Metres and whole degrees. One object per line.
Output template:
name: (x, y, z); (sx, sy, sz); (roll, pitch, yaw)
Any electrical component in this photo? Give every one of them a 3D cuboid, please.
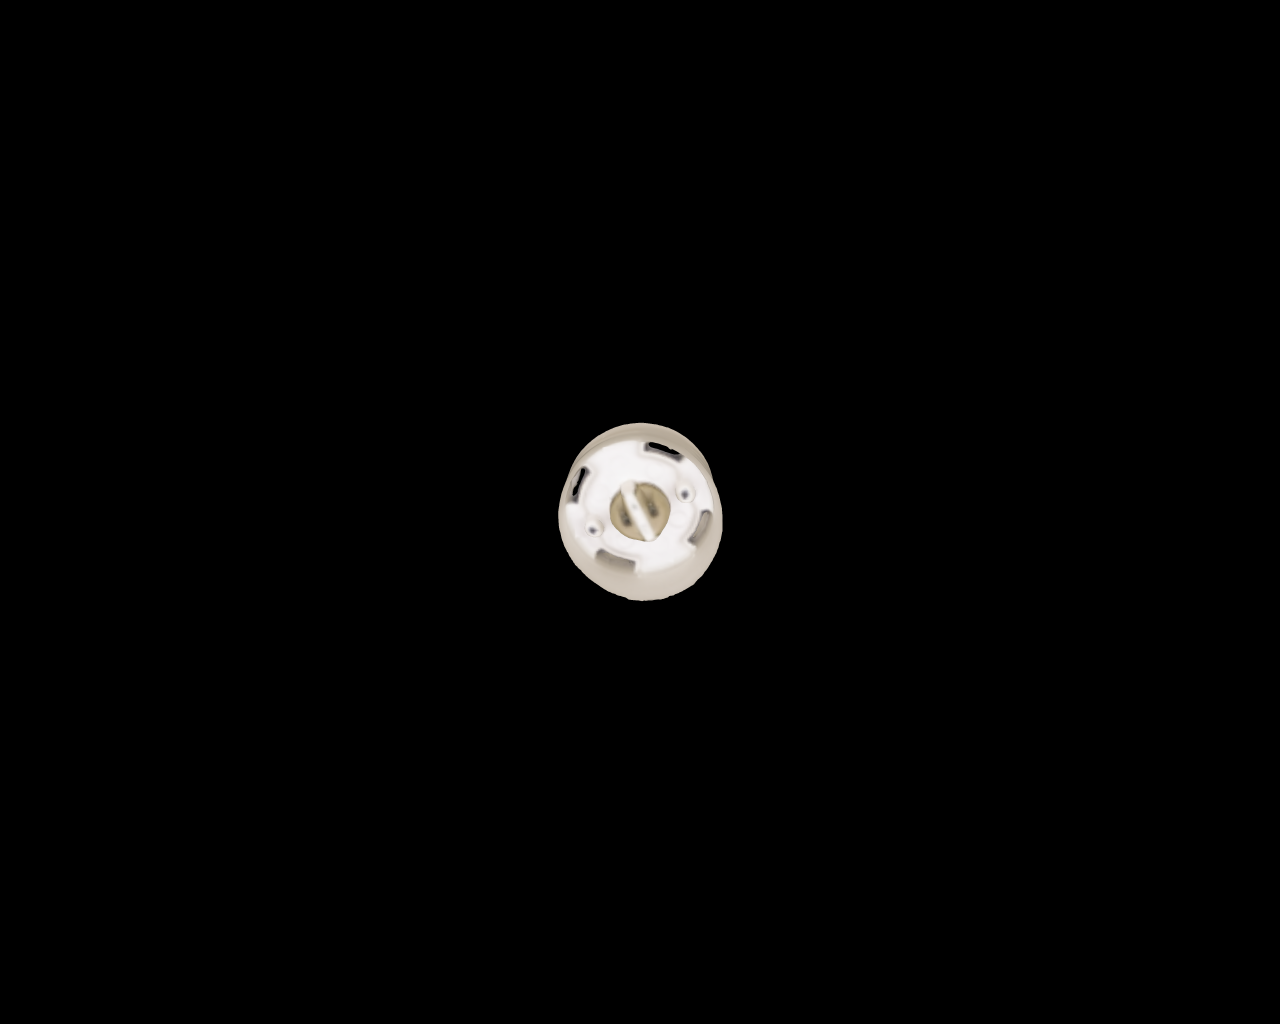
electrical component: (0.001, -0.003, 0.650); (0.099, 0.099, 0.064); (0, 27, 0)
